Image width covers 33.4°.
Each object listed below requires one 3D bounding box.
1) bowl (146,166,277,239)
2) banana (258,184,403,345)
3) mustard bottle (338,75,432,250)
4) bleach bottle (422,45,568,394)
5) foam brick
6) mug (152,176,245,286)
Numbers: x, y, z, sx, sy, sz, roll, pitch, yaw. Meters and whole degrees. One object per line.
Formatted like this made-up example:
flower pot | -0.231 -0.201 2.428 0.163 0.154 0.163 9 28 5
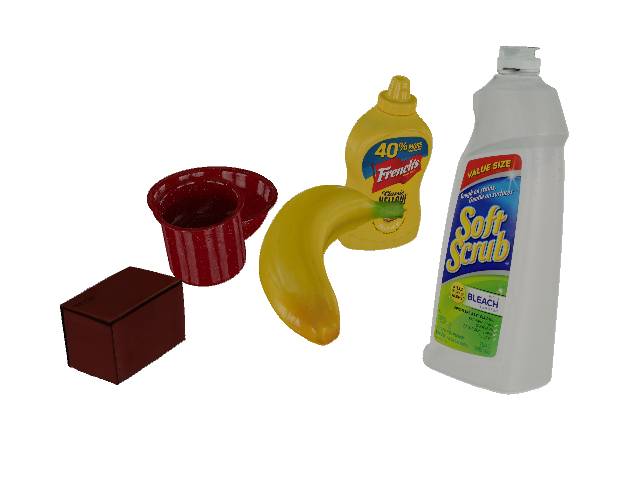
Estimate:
bowl | -0.134 -0.034 1.329 0.162 0.055 0.162 1 30 -1
banana | -0.001 0.004 0.633 0.070 0.037 0.197 3 24 15
mustard bottle | 0.072 -0.084 1.144 0.096 0.192 0.058 -6 32 -23
bleach bottle | 0.134 -0.018 0.800 0.067 0.251 0.103 -7 15 -38
foam brick | -0.144 0.060 0.784 0.053 0.051 0.078 14 29 32
mug | -0.129 -0.012 1.103 0.117 0.081 0.093 27 48 33
